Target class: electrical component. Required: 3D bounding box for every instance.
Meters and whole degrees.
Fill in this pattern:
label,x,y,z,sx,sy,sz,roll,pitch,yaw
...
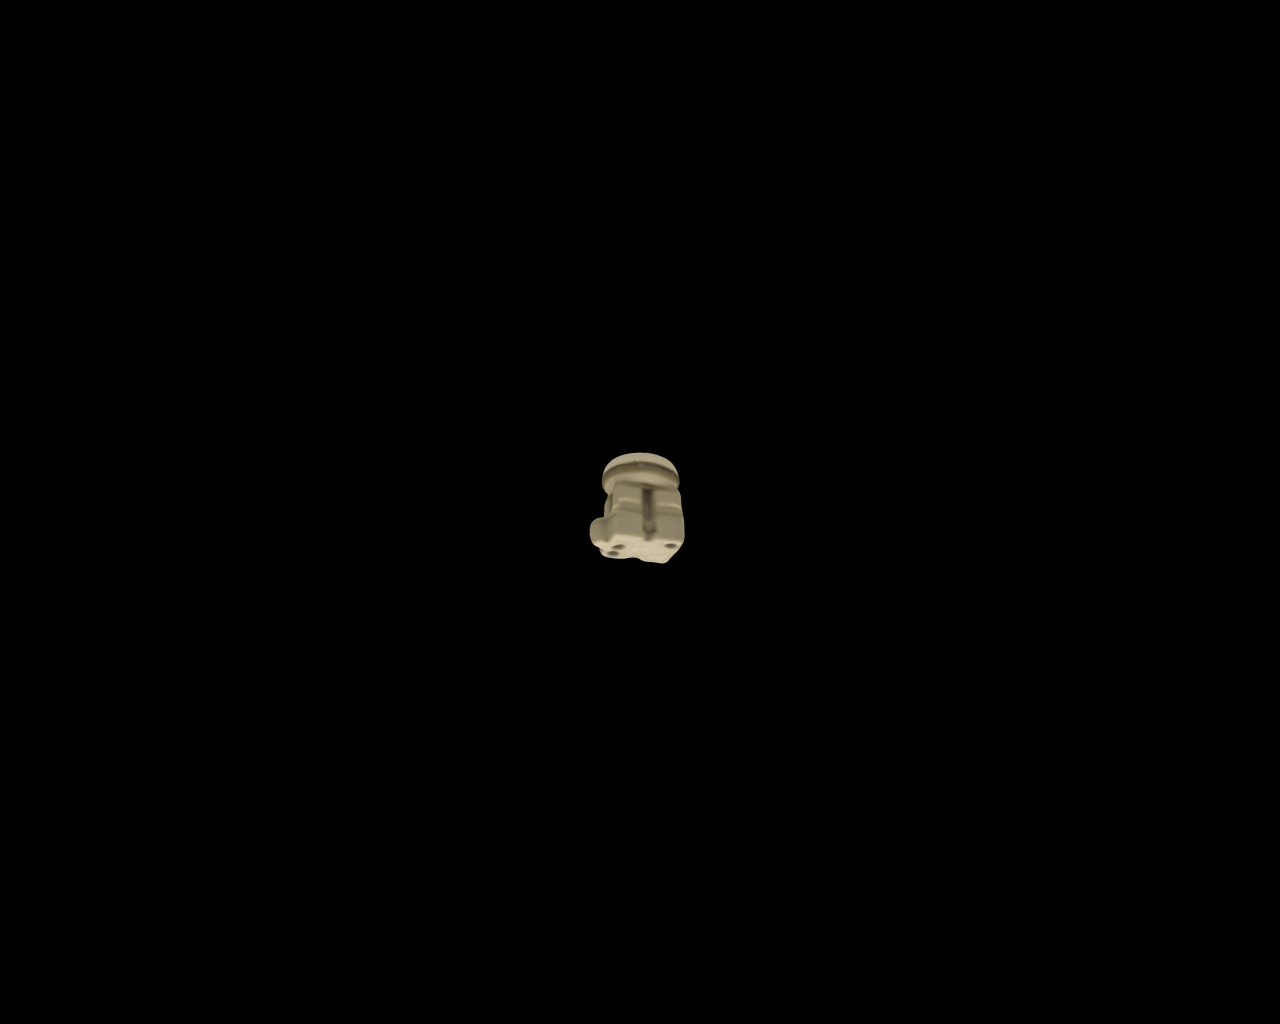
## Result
label,x,y,z,sx,sy,sz,roll,pitch,yaw
electrical component,0.001,-0.003,0.650,0.066,0.055,0.048,8,-28,-16
